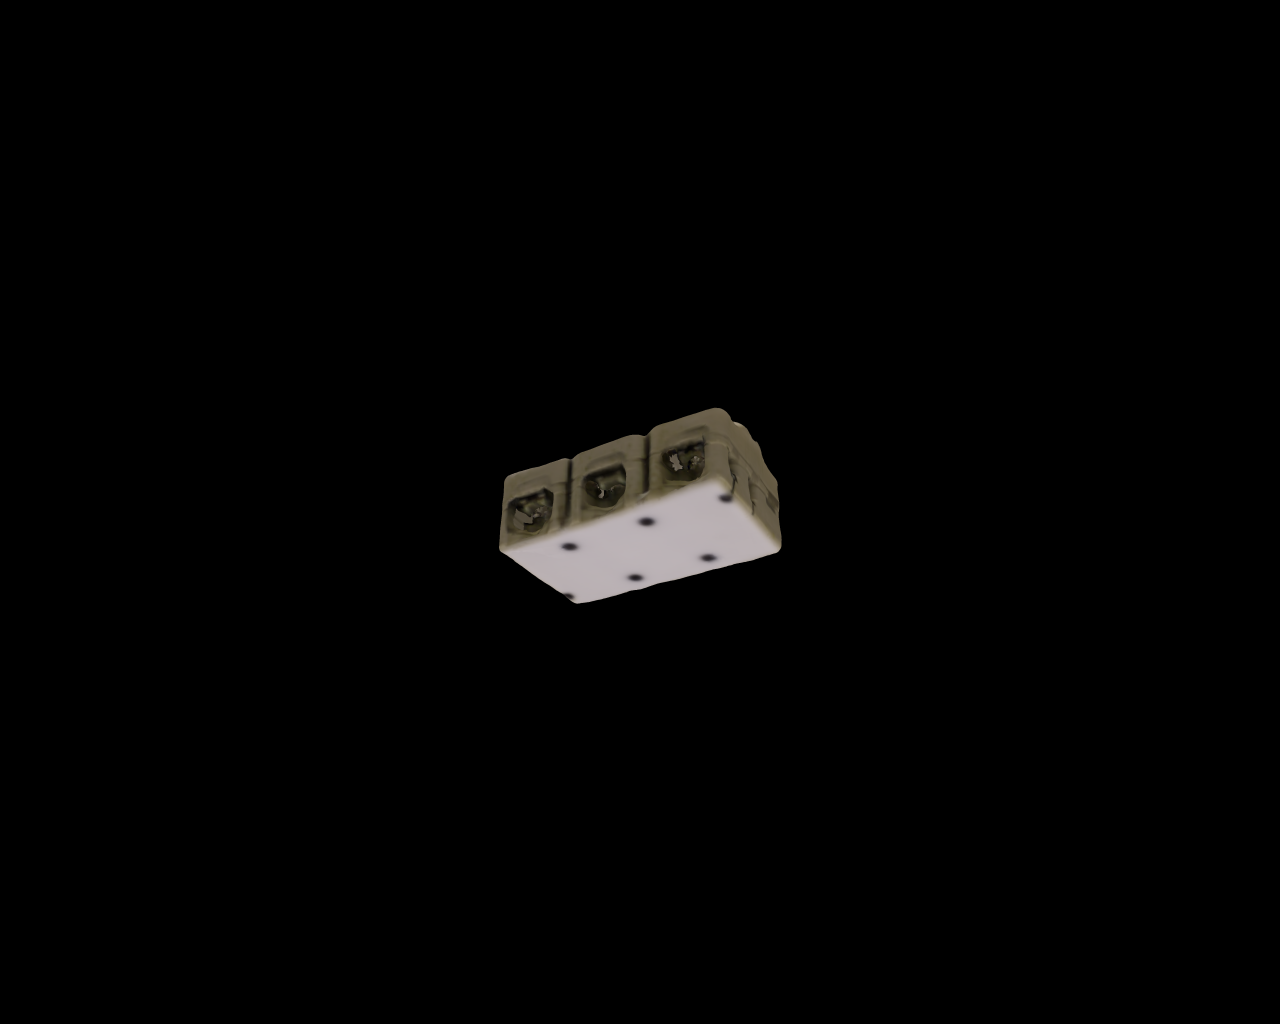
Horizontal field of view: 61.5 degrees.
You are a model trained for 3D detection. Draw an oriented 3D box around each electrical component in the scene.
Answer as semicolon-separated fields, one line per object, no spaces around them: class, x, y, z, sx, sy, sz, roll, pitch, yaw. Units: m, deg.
electrical component;0.001;-0.003;0.650;0.150;0.062;0.089;-17;-36;24
